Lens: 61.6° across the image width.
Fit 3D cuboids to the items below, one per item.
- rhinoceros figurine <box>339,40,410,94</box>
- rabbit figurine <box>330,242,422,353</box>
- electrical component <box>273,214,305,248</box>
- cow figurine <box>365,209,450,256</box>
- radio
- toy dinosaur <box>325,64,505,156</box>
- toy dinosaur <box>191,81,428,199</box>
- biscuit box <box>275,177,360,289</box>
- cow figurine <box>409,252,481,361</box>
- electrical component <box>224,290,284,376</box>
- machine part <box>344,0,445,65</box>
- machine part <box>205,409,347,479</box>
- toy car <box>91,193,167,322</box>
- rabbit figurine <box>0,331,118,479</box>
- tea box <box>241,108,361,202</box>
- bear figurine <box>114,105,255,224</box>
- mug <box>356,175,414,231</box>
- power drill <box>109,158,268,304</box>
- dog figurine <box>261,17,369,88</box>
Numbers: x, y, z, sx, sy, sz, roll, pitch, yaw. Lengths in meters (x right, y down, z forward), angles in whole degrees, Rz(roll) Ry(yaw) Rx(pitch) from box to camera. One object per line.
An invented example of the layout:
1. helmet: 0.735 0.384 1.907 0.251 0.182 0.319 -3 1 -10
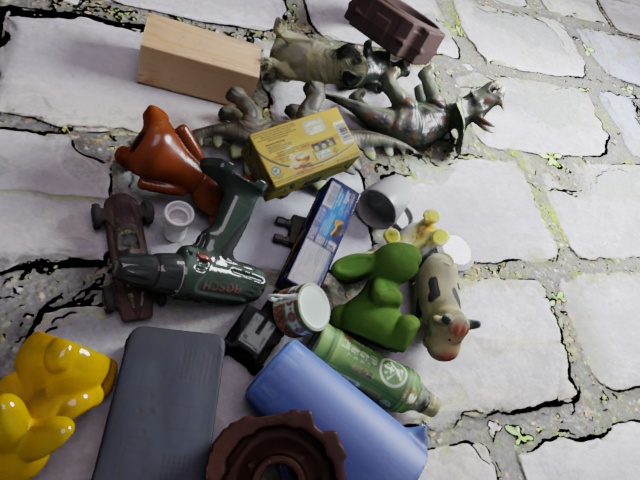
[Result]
1. rhinoceros figurine: 0.116 -0.374 1.177 0.190 0.073 0.112 -19 69 -31
2. rabbit figurine: 0.095 0.079 0.867 0.159 0.121 0.170 21 78 11
3. electrical component: -0.034 -0.009 0.928 0.094 0.021 0.063 15 57 -16
4. cow figurine: 0.141 0.014 0.951 0.167 0.098 0.068 -27 80 -2
5. radio: -0.203 0.229 0.685 0.131 0.073 0.230 13 56 -16
6. toy dinosaur: 0.192 -0.252 1.118 0.405 0.131 0.192 -17 75 -22
7. toy dinosaur: -0.025 -0.181 0.989 0.471 0.105 0.198 -8 72 -17
8. biscuit box: -0.002 -0.003 0.886 0.059 0.063 0.202 29 65 -12
9. cow figurine: 0.203 0.109 0.898 0.085 0.127 0.195 13 55 -13
10. electrical component: -0.092 0.132 0.804 0.075 0.047 0.119 32 53 -4
11. machine part: 0.172 -0.483 1.208 0.201 0.087 0.201 39 28 12
12. machine part: -0.048 0.287 0.631 0.179 0.056 0.179 1 70 -2
13. toy car: -0.280 0.019 0.786 0.089 0.053 0.202 -3 62 -29
14. rabbit figurine: -0.318 0.201 0.619 0.122 0.162 0.173 31 71 -19
15. tea box: -0.031 -0.141 0.881 0.170 0.068 0.098 -22 81 -24
16. bear figurine: -0.212 -0.112 0.868 0.195 0.120 0.132 31 5 -35
17. mug: 0.137 -0.071 1.006 0.109 0.081 0.107 44 48 1
18. power drill: -0.163 -0.011 0.774 0.232 0.086 0.207 24 70 -38
19. dog figurine: -0.007 -0.341 1.050 0.191 0.121 0.172 17 19 -6
